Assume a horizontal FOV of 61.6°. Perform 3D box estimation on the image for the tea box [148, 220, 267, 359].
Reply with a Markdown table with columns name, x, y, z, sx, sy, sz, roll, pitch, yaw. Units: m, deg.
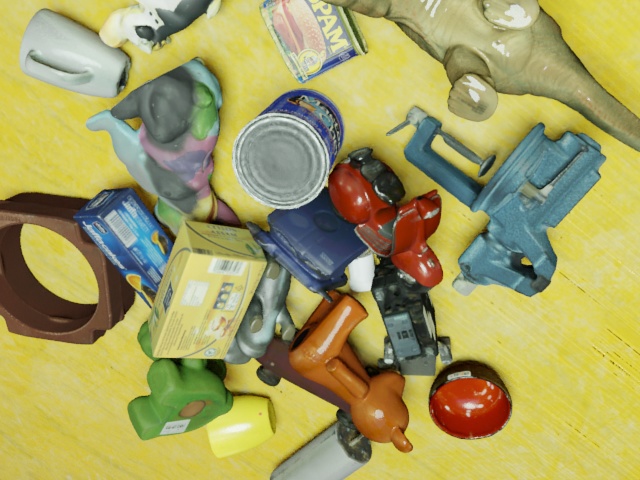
| name | x | y | z | sx | sy | sz | roll | pitch | yaw |
| --- | --- | --- | --- | --- | --- | --- | --- | --- | --- |
| tea box | -0.142 | 0.066 | 0.662 | 0.098 | 0.068 | 0.169 | 11 | 123 | -30 |

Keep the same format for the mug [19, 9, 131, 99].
| name | x | y | z | sx | sy | sz | roll | pitch | yaw |
| --- | --- | --- | --- | --- | --- | --- | --- | --- | --- |
| mug | -0.284 | -0.209 | 0.629 | 0.107 | 0.110 | 0.080 | 19 | 116 | -14 |

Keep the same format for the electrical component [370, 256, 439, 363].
| name | x | y | z | sx | sy | sz | roll | pitch | yaw |
| --- | --- | --- | --- | --- | --- | --- | --- | --- | --- |
| electrical component | 0.108 | 0.083 | 0.677 | 0.058 | 0.134 | 0.114 | -16 | 109 | 17 |

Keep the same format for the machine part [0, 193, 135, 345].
| name | x | y | z | sx | sy | sz | roll | pitch | yaw |
| --- | --- | --- | --- | --- | --- | --- | --- | --- | --- |
| machine part | -0.375 | 0.040 | 0.765 | 0.202 | 0.087 | 0.200 | 7 | 115 | 8 |

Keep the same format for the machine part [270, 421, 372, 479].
| name | x | y | z | sx | sy | sz | roll | pitch | yaw |
| --- | --- | --- | --- | --- | --- | --- | --- | --- | --- |
| machine part | -0.001 | 0.357 | 0.852 | 0.079 | 0.079 | 0.243 | 41 | 113 | -10 |

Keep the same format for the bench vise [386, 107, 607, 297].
| name | x | y | z | sx | sy | sz | roll | pitch | yaw |
| --- | --- | --- | --- | --- | --- | --- | --- | --- | --- |
| bench vise | 0.184 | -0.057 | 0.615 | 0.241 | 0.129 | 0.223 | 40 | 126 | 13 |

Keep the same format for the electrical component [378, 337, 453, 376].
| name | x | y | z | sx | sy | sz | roll | pitch | yaw |
| --- | --- | --- | --- | --- | --- | --- | --- | --- | --- |
| electrical component | 0.133 | 0.160 | 0.756 | 0.102 | 0.045 | 0.078 | 4 | 113 | 8 |

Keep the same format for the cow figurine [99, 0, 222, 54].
| name | x | y | z | sx | sy | sz | roll | pitch | yaw |
| --- | --- | --- | --- | --- | --- | --- | --- | --- | --- |
| cow figurine | -0.172 | -0.263 | 0.600 | 0.098 | 0.068 | 0.167 | 39 | 124 | -18 |

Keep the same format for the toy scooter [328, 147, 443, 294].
| name | x | y | z | sx | sy | sz | roll | pitch | yaw |
| --- | --- | --- | --- | --- | --- | --- | --- | --- | --- |
| toy scooter | 0.075 | -0.034 | 0.576 | 0.075 | 0.135 | 0.184 | -31 | 70 | -16 |

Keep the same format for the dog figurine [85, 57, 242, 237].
| name | x | y | z | sx | sy | sz | roll | pitch | yaw |
| --- | --- | --- | --- | --- | --- | --- | --- | --- | --- |
| dog figurine | -0.158 | -0.086 | 0.655 | 0.192 | 0.108 | 0.219 | -14 | 117 | 37 |

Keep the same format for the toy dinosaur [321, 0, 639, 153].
| name | x | y | z | sx | sy | sz | roll | pitch | yaw |
| --- | --- | --- | --- | --- | --- | --- | --- | --- | --- |
| toy dinosaur | 0.157 | -0.192 | 0.501 | 0.471 | 0.198 | 0.105 | 40 | 124 | 2 |

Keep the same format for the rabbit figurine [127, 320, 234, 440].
| name | x | y | z | sx | sy | sz | roll | pitch | yaw |
| --- | --- | --- | --- | --- | --- | --- | --- | --- | --- |
| rabbit figurine | -0.197 | 0.173 | 0.770 | 0.159 | 0.170 | 0.121 | 0 | 129 | -36 |

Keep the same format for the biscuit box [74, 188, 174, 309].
| name | x | y | z | sx | sy | sz | roll | pitch | yaw |
| --- | --- | --- | --- | --- | --- | --- | --- | --- | --- |
| biscuit box | -0.230 | 0.025 | 0.711 | 0.063 | 0.059 | 0.202 | 1 | 133 | 37 |

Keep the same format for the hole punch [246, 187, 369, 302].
| name | x | y | z | sx | sy | sz | roll | pitch | yaw |
| --- | --- | --- | --- | --- | --- | --- | --- | --- | --- |
| hole punch | -0.001 | -0.002 | 0.656 | 0.142 | 0.116 | 0.092 | 44 | 111 | 15 |

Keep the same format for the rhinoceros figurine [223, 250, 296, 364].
| name | x | y | z | sx | sy | sz | roll | pitch | yaw |
| --- | --- | --- | --- | --- | --- | --- | --- | --- | --- |
| rhinoceros figurine | -0.085 | 0.087 | 0.726 | 0.073 | 0.112 | 0.190 | 9 | 108 | -40 |

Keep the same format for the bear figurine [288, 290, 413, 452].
| name | x | y | z | sx | sy | sz | roll | pitch | yaw |
| --- | --- | --- | --- | --- | --- | --- | --- | --- | --- |
| bear figurine | 0.059 | 0.174 | 0.709 | 0.196 | 0.120 | 0.132 | 38 | 82 | -5 |

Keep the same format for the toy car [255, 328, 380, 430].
| name | x | y | z | sx | sy | sz | roll | pitch | yaw |
| --- | --- | --- | --- | --- | --- | --- | --- | --- | --- |
| toy car | 0.000 | 0.199 | 0.792 | 0.202 | 0.053 | 0.089 | 28 | 100 | -3 |
